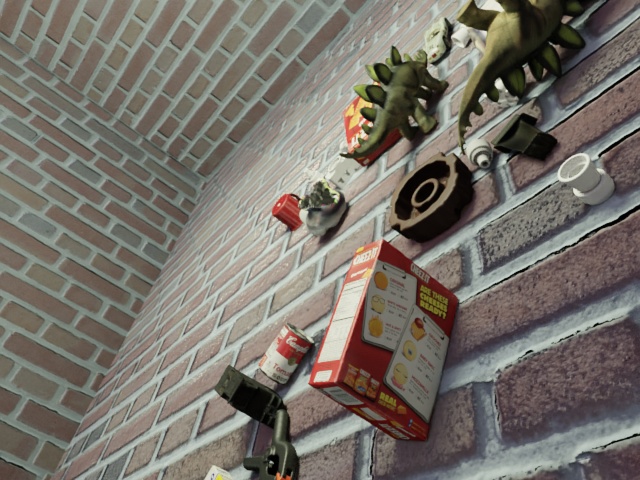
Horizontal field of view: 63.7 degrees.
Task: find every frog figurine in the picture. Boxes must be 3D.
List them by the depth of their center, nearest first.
[{"bbox_3d":[0.004,-0.067,1.340,0.156,0.123,0.140,91,-171,-57],"label":"frog figurine"}]

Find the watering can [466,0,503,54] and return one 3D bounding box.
[{"bbox_3d":[0.422,-0.518,1.118,0.221,0.103,0.356,-41,21,34],"label":"watering can"}]
